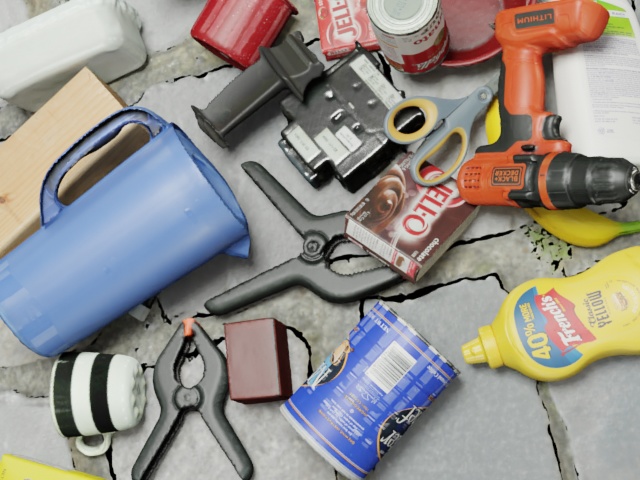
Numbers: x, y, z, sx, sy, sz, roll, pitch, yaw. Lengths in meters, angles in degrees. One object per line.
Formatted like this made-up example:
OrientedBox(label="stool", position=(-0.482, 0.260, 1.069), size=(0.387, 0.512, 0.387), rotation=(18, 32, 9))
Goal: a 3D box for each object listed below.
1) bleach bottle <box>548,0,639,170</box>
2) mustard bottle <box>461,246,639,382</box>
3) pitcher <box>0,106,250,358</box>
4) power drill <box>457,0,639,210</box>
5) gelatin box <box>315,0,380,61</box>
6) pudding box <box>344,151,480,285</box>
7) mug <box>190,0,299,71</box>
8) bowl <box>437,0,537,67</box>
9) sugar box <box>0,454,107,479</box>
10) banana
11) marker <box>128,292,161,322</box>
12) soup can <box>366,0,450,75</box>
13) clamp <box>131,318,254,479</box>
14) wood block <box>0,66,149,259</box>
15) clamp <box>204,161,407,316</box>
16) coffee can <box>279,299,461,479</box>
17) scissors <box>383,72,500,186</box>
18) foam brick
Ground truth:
OrientedBox(label="bleach bottle", position=(0.275, -0.179, 1.030), size=(0.102, 0.068, 0.251), rotation=(4, 71, -14))
OrientedBox(label="mustard bottle", position=(0.225, 0.078, 0.989), size=(0.192, 0.058, 0.096), rotation=(-19, 73, 9))
OrientedBox(label="pitcher", position=(-0.202, -0.003, 1.032), size=(0.243, 0.145, 0.149), rotation=(-35, 57, 3))
OrientedBox(label="power drill", position=(0.211, -0.119, 0.962), size=(0.185, 0.057, 0.187), rotation=(3, 81, 45))
OrientedBox(label="gelatin box", position=(0.034, -0.239, 1.120), size=(0.073, 0.030, 0.089), rotation=(-9, 75, 11))
OrientedBox(label="pudding box", position=(0.090, -0.023, 1.031), size=(0.090, 0.039, 0.113), rotation=(34, 60, 18))
OrientedBox(label="mug", position=(-0.089, -0.232, 1.124), size=(0.117, 0.093, 0.081), rotation=(32, 91, 48))
OrientedBox(label="bowl", position=(0.141, -0.242, 1.083), size=(0.162, 0.055, 0.162), rotation=(-3, 77, 12))
OrientedBox(label="sugar box", position=(-0.243, 0.279, 1.059), size=(0.176, 0.048, 0.093), rotation=(11, 80, 16))
OrientedBox(label="banana", position=(0.216, -0.057, 1.036), size=(0.069, 0.037, 0.198), rotation=(-35, 73, -23))
OrientedBox(label="marker", position=(-0.160, 0.029, 1.110), size=(0.020, 0.020, 0.121), rotation=(29, 85, 17))
OrientedBox(label="soup can", position=(0.084, -0.205, 1.004), size=(0.068, 0.102, 0.068), rotation=(-3, 78, 12))
OrientedBox(label="clamp", position=(-0.137, 0.166, 1.062), size=(0.120, 0.039, 0.171), rotation=(-11, 70, -2))
OrientedBox(label="wood block", position=(-0.279, -0.071, 1.124), size=(0.206, 0.090, 0.091), rotation=(-42, 73, 1))
OrientedBox(label="clamp", position=(-0.007, 0.001, 1.072), size=(0.210, 0.036, 0.164), rotation=(3, 76, 15))
OrientedBox(label="coffee can", position=(0.046, 0.140, 0.993), size=(0.103, 0.102, 0.140), rotation=(42, 89, 18))
OrientedBox(label="scissors", position=(0.138, -0.144, 1.036), size=(0.096, 0.016, 0.201), rotation=(35, 80, -5))
OrientedBox(label="foam brick", position=(-0.060, 0.120, 1.049), size=(0.051, 0.053, 0.078), rotation=(-9, 74, 11))
